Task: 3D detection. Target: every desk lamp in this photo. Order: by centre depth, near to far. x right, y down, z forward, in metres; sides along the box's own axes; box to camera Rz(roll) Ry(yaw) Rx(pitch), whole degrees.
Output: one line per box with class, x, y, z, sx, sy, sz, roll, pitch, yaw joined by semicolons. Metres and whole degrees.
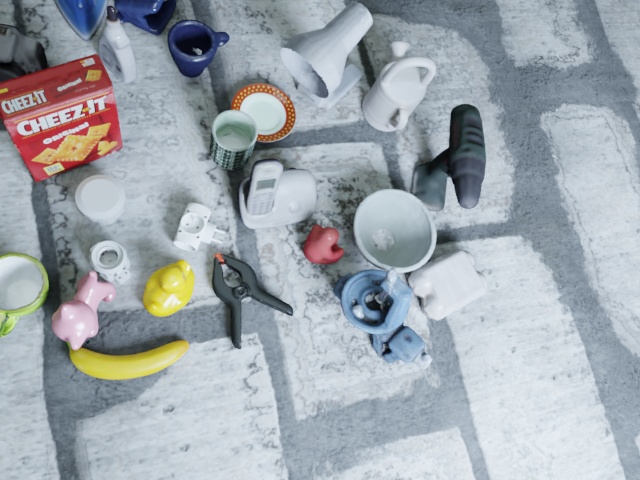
desk lamp;0.014;-0.347;1.098;0.118;0.213;0.203;41;67;1

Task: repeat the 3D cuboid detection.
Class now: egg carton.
egg carton;0.246;0.083;1.104;0.150;0.069;0.107;-26;81;-21

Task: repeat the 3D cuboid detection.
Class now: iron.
iron;-0.453;-0.522;1.063;0.119;0.141;0.258;-8;75;-18

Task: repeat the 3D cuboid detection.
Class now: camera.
camera;-0.560;-0.295;0.983;0.143;0.100;0.137;6;71;-14

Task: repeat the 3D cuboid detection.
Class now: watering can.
watering can;0.157;-0.311;1.137;0.101;0.194;0.173;-20;79;-20

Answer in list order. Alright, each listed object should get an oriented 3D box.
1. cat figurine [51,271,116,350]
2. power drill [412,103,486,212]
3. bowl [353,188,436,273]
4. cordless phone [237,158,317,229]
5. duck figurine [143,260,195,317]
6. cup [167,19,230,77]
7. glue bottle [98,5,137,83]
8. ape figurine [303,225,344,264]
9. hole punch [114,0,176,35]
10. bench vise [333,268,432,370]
cat figurine;-0.375;0.108;0.897;0.067;0.117;0.128;19;69;-8
power drill;0.252;-0.134;1.099;0.076;0.208;0.230;13;70;-11
bowl;0.133;-0.010;1.099;0.168;0.074;0.167;5;72;-14
cordless phone;-0.067;-0.093;1.010;0.148;0.185;0.094;-13;77;-19
duck figurine;-0.252;0.076;0.959;0.077;0.086;0.105;36;67;-2
cup;-0.233;-0.361;1.098;0.118;0.095;0.091;-20;79;-20
glue bottle;-0.363;-0.355;1.018;0.078;0.173;0.037;45;67;2
ape figurine;0.010;0.004;1.051;0.076;0.092;0.078;-21;79;-20
hole punch;-0.339;-0.470;1.106;0.101;0.091;0.109;21;68;-8
bench vise;0.130;0.120;0.978;0.207;0.219;0.121;33;67;-3
